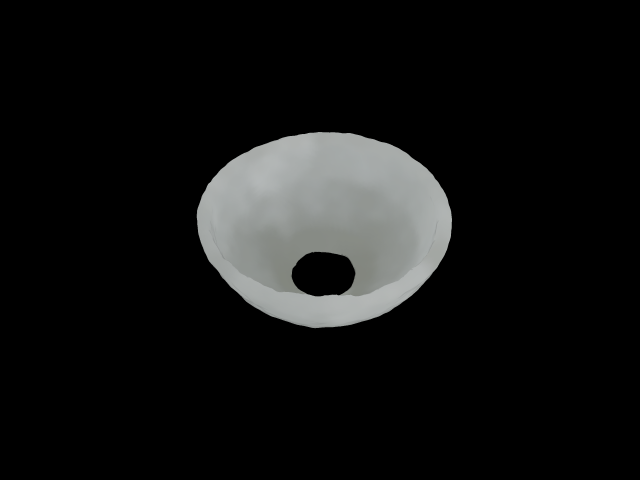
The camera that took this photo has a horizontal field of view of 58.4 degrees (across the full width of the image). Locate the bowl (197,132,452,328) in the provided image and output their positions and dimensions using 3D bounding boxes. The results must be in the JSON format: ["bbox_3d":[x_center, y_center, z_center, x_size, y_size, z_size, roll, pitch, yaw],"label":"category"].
[{"bbox_3d":[0.004,0.001,0.400,0.167,0.075,0.167,0,47,0],"label":"bowl"}]
